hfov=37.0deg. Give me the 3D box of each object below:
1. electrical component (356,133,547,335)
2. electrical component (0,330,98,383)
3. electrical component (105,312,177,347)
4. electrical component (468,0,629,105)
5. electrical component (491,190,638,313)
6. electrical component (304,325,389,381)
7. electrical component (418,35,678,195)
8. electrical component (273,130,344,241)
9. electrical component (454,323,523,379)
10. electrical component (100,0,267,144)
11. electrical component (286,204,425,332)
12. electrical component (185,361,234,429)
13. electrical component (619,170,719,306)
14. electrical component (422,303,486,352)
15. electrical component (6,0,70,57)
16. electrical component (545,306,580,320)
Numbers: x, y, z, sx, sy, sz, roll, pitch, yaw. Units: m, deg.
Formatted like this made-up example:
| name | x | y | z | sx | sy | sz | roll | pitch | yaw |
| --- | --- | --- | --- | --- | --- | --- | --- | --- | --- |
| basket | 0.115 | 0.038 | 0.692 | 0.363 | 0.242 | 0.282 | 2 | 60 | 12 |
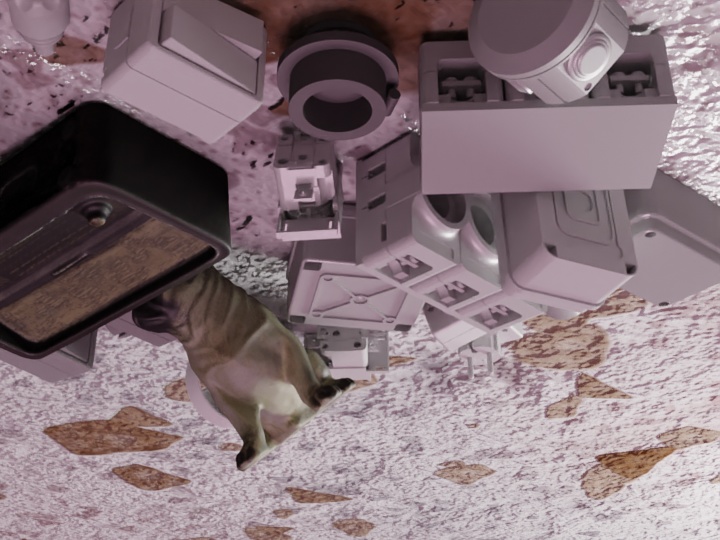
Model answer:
| name | x | y | z | sx | sy | sz | roll | pitch | yaw |
| --- | --- | --- | --- | --- | --- | --- | --- | --- | --- |
| electrical component | 0.071 | -0.024 | 0.783 | 0.062 | 0.089 | 0.150 | -26 | 141 | 38 |
| electrical component | -0.273 | 0.056 | 0.952 | 0.061 | 0.061 | 0.096 | -18 | 145 | 28 |
| electrical component | -0.197 | 0.036 | 0.932 | 0.077 | 0.047 | 0.066 | -23 | 143 | 34 |
| electrical component | 0.105 | -0.136 | 0.600 | 0.080 | 0.080 | 0.051 | -22 | 149 | 33 |
| electrical component | 0.138 | -0.034 | 0.744 | 0.078 | 0.113 | 0.057 | 13 | 145 | -21 |
| electrical component | -0.014 | 0.072 | 1.000 | 0.081 | 0.042 | 0.063 | -2 | 149 | 2 |
| electrical component | 0.113 | -0.100 | 0.680 | 0.150 | 0.061 | 0.089 | -1 | 150 | 3 |
| electrical component | -0.035 | -0.059 | 0.745 | 0.042 | 0.081 | 0.063 | -3 | 129 | 4 |
| electrical component | 0.104 | 0.058 | 0.940 | 0.066 | 0.076 | 0.047 | -17 | 146 | 28 |
| electrical component | -0.095 | -0.124 | 0.638 | 0.096 | 0.061 | 0.061 | 24 | 143 | -35 |
| electrical component | 0.000 | 0.000 | 0.860 | 0.109 | 0.056 | 0.108 | 5 | 150 | -9 |
| electrical component | -0.109 | 0.096 | 0.991 | 0.099 | 0.099 | 0.064 | 16 | 153 | -26 |
| electrical component | 0.222 | -0.024 | 0.817 | 0.113 | 0.057 | 0.078 | 22 | 143 | -33 |
| electrical component | 0.081 | 0.021 | 0.888 | 0.066 | 0.047 | 0.076 | -29 | 143 | 12 |
| electrical component | -0.186 | -0.147 | 0.626 | 0.035 | 0.035 | 0.061 | 5 | 152 | -9 |
| electrical component | 0.159 | 0.004 | 0.879 | 0.043 | 0.043 | 0.081 | -10 | 149 | 17 |
